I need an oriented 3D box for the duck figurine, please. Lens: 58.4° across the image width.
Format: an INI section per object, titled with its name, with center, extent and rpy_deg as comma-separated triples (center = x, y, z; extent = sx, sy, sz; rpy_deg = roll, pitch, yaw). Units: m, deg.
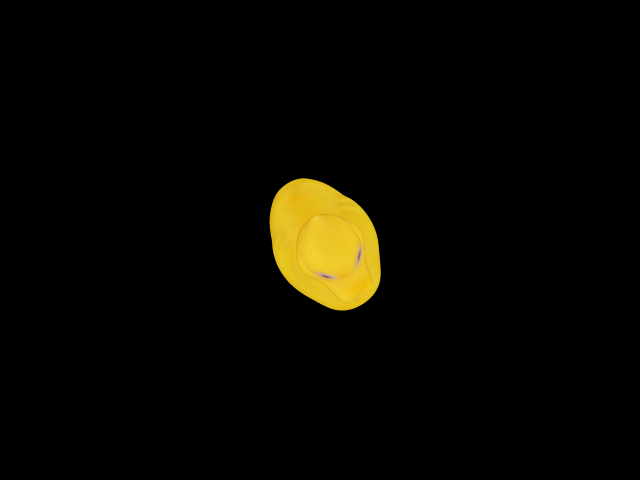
[duck figurine]
center = 0.004, 0.001, 0.400
extent = 0.077, 0.086, 0.104
rpy_deg = -32, 86, -2
